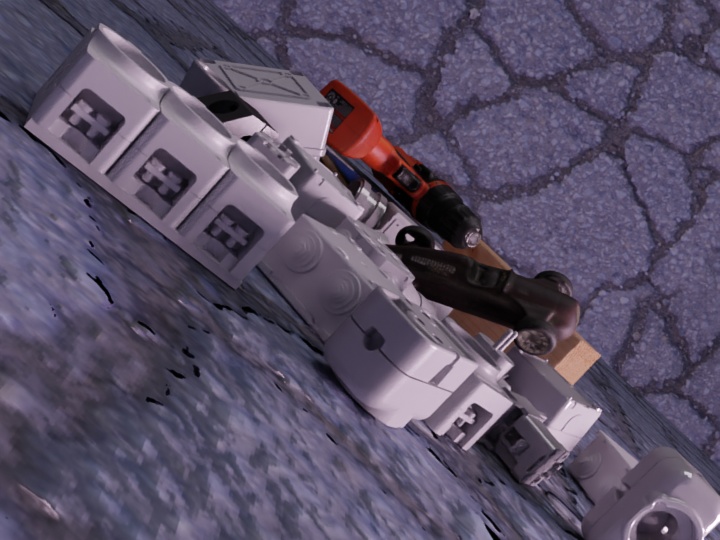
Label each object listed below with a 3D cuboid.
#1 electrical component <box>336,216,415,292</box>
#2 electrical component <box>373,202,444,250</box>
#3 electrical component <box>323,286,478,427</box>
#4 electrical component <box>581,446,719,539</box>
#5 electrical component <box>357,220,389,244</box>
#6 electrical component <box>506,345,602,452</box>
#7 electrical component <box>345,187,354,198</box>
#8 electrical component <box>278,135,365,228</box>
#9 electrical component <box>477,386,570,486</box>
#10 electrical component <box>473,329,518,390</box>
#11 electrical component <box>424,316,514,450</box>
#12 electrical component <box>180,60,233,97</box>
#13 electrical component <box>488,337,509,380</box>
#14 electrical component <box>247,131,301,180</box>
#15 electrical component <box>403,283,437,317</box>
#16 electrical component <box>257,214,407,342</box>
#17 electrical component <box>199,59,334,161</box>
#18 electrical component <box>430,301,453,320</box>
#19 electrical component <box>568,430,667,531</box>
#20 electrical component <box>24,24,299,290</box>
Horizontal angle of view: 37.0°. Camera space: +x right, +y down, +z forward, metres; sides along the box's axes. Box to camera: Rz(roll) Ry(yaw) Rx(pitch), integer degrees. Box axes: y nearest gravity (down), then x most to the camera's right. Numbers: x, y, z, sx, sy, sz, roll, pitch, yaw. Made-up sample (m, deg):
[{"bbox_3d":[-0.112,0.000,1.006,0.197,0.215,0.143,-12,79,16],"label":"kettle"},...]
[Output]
[{"bbox_3d":[0.000,0.000,0.854,0.080,0.051,0.080,42,8,-7],"label":"electrical component"},{"bbox_3d":[0.046,-0.017,1.125,0.096,0.061,0.061,40,8,-17],"label":"electrical component"},{"bbox_3d":[0.023,0.055,0.651,0.053,0.059,0.095,47,9,27],"label":"electrical component"},{"bbox_3d":[0.212,0.182,0.779,0.054,0.095,0.059,42,8,-7],"label":"electrical component"},{"bbox_3d":[-0.002,-0.027,1.032,0.046,0.040,0.040,33,12,-25],"label":"electrical component"},{"bbox_3d":[0.155,0.116,0.963,0.062,0.061,0.096,24,16,-46],"label":"electrical component"},{"bbox_3d":[-0.047,-0.079,1.050,0.066,0.047,0.076,41,8,-16],"label":"electrical component"},{"bbox_3d":[-0.050,-0.063,0.905,0.062,0.061,0.096,39,9,-33],"label":"electrical component"},{"bbox_3d":[0.122,0.128,0.817,0.063,0.042,0.081,52,12,29],"label":"electrical component"},{"bbox_3d":[0.094,0.074,0.835,0.047,0.075,0.083,46,9,19],"label":"electrical component"},{"bbox_3d":[0.061,0.072,0.759,0.050,0.055,0.089,35,11,-44],"label":"electrical component"},{"bbox_3d":[-0.138,-0.141,0.897,0.045,0.055,0.045,42,8,-7],"label":"electrical component"},{"bbox_3d":[0.109,0.092,0.932,0.062,0.048,0.048,53,11,17],"label":"electrical component"},{"bbox_3d":[-0.078,-0.066,0.778,0.042,0.063,0.081,42,9,-4],"label":"electrical component"},{"bbox_3d":[0.037,0.030,0.921,0.065,0.044,0.044,42,7,-43],"label":"electrical component"},{"bbox_3d":[-0.012,0.013,0.737,0.099,0.048,0.100,47,9,25],"label":"electrical component"},{"bbox_3d":[-0.094,-0.150,1.002,0.109,0.056,0.108,4,27,-24],"label":"electrical component"},{"bbox_3d":[0.050,0.016,1.043,0.081,0.043,0.043,41,8,-12],"label":"electrical component"},{"bbox_3d":[0.246,0.206,0.985,0.100,0.048,0.099,39,9,-25],"label":"electrical component"},{"bbox_3d":[-0.113,-0.070,0.633,0.150,0.061,0.089,40,9,-23],"label":"electrical component"}]
